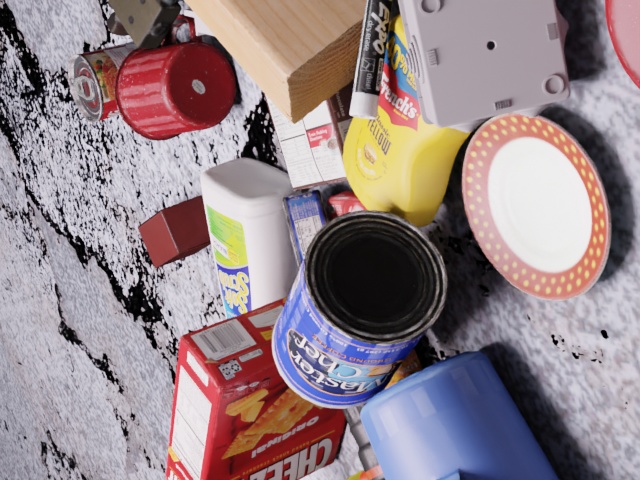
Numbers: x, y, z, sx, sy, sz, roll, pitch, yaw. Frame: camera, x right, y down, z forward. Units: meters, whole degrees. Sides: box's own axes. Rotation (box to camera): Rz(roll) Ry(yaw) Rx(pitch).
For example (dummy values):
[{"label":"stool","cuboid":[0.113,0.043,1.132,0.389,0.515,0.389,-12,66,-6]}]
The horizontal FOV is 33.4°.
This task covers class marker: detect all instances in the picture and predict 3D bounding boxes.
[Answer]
[{"label":"marker","cuboid":[0.038,-0.142,0.716,0.020,0.020,0.121,10,92,54]}]

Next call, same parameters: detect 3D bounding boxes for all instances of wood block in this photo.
[{"label":"wood block","cuboid":[-0.052,-0.200,0.787,0.206,0.090,0.091,50,171,13]}]

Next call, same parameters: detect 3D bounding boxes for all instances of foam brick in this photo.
[{"label":"foam brick","cuboid":[-0.152,-0.008,1.138,0.078,0.052,0.051,-26,86,58]}]

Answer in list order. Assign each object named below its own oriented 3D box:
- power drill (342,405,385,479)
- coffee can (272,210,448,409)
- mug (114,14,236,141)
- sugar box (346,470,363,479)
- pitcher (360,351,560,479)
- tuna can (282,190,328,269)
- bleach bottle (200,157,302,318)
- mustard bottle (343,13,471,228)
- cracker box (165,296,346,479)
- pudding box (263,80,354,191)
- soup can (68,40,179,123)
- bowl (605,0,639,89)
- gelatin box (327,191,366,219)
[{"label":"power drill","cuboid":[0.024,0.241,0.960,0.188,0.057,0.184,-37,71,34]},{"label":"coffee can","cuboid":[0.025,0.055,0.790,0.103,0.102,0.140,57,156,17]},{"label":"mug","cuboid":[-0.131,-0.153,0.998,0.082,0.093,0.117,2,84,51]},{"label":"sugar box","cuboid":[0.062,0.317,1.017,0.176,0.048,0.093,51,143,20]},{"label":"pitcher","cuboid":[0.123,0.209,0.772,0.243,0.144,0.149,64,151,13]},{"label":"tuna can","cuboid":[-0.006,0.001,0.905,0.086,0.034,0.086,-19,-85,-90]},{"label":"bleach bottle","cuboid":[-0.056,0.052,1.023,0.103,0.068,0.251,30,134,47]},{"label":"mustard bottle","cuboid":[0.071,-0.101,0.739,0.096,0.058,0.192,63,150,33]},{"label":"cracker box","cuboid":[-0.049,0.152,0.973,0.072,0.163,0.214,48,142,33]},{"label":"pudding box","cuboid":[-0.002,-0.101,0.871,0.090,0.039,0.113,-7,100,58]},{"label":"soup can","cuboid":[-0.188,-0.161,1.054,0.069,0.102,0.068,34,135,43]},{"label":"bowl","cuboid":[0.199,-0.119,0.539,0.162,0.055,0.162,34,135,42]},{"label":"gelatin box","cuboid":[0.045,0.005,0.869,0.073,0.030,0.089,5,113,55]}]
